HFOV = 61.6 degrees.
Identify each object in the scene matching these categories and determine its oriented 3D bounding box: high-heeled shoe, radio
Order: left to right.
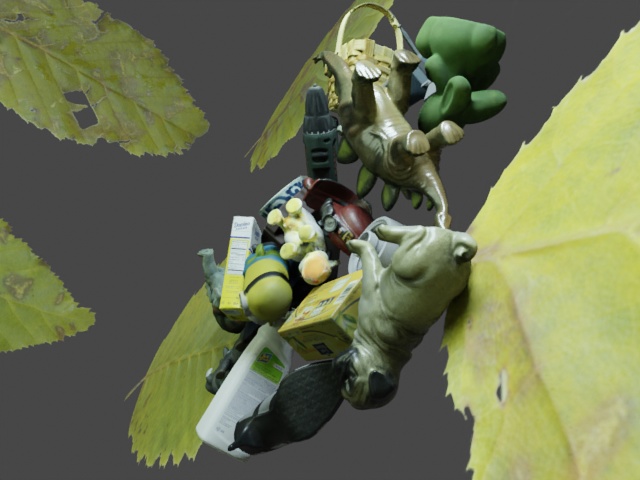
[{"bbox_3d":[-0.055,0.099,0.999,0.229,0.073,0.131,-50,21,34],"label":"radio"},{"bbox_3d":[-0.030,0.238,0.775,0.249,0.086,0.145,-34,-14,12],"label":"high-heeled shoe"}]

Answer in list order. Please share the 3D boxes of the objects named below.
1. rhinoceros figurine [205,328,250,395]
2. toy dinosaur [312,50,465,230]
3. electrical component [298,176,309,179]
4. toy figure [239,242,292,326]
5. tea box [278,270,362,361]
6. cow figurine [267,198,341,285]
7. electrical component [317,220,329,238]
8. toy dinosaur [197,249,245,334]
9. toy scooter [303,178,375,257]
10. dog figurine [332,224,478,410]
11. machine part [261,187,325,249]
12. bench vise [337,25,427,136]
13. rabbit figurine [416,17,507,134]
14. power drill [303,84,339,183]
[{"bbox_3d":[-0.172,0.247,1.086,0.190,0.073,0.112,-54,20,20],"label":"rhinoceros figurine"},{"bbox_3d":[0.081,-0.175,0.800,0.198,0.105,0.472,108,148,-51],"label":"toy dinosaur"},{"bbox_3d":[-0.010,-0.142,1.266,0.102,0.078,0.045,-105,23,-73],"label":"electrical component"},{"bbox_3d":[-0.088,0.063,0.894,0.089,0.082,0.180,-53,18,27],"label":"toy figure"},{"bbox_3d":[0.022,0.107,0.742,0.098,0.068,0.169,-48,9,-28],"label":"tea box"},{"bbox_3d":[-0.017,0.017,0.872,0.068,0.098,0.167,-35,51,11],"label":"cow figurine"},{"bbox_3d":[-0.002,-0.003,1.029,0.021,0.063,0.094,60,139,31],"label":"electrical component"},{"bbox_3d":[-0.206,0.142,1.264,0.405,0.131,0.191,-116,17,-58],"label":"toy dinosaur"},{"bbox_3d":[0.031,-0.046,0.882,0.075,0.135,0.184,-51,21,22],"label":"toy scooter"},{"bbox_3d":[0.096,0.091,0.589,0.172,0.121,0.190,147,133,-61],"label":"dog figurine"},{"bbox_3d":[-0.039,-0.031,1.048,0.179,0.056,0.179,-43,-15,-14],"label":"machine part"},{"bbox_3d":[0.112,-0.253,1.016,0.241,0.129,0.223,-11,49,62],"label":"bench vise"},{"bbox_3d":[0.202,-0.216,0.768,0.159,0.121,0.170,-119,42,-62],"label":"rabbit figurine"},{"bbox_3d":[0.006,-0.217,1.138,0.207,0.086,0.231,-99,3,-71],"label":"power drill"}]
